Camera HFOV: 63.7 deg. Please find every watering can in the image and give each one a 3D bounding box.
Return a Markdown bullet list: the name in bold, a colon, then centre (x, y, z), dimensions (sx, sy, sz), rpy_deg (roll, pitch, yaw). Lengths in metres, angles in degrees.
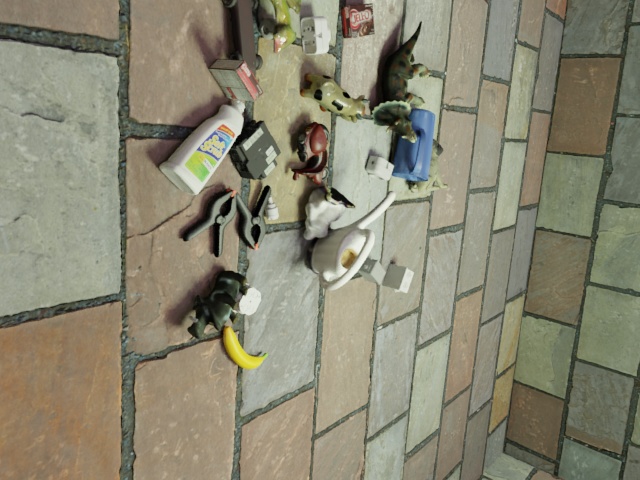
- **watering can**: centre (0.087, 0.000, 1.524), dimensions (0.102, 0.224, 0.353), rpy_deg (44, 65, -27)

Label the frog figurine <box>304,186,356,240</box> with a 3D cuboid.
- **frog figurine**: centre (0.005, -0.077, 1.521), dimensions (0.157, 0.124, 0.138), rpy_deg (-49, 158, 24)

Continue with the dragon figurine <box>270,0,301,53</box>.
- **dragon figurine**: centre (-0.110, -0.651, 1.224), dimensions (0.242, 0.122, 0.413), rpy_deg (19, 67, -71)
